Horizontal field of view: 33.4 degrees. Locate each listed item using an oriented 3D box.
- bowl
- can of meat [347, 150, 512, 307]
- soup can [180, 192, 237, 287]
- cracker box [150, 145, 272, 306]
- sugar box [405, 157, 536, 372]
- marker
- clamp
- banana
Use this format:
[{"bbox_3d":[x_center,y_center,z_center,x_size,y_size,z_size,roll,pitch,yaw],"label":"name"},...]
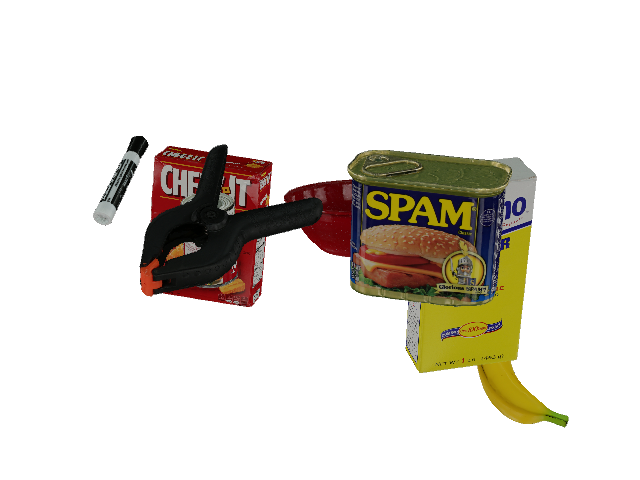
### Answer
[{"bbox_3d":[0.044,-0.020,1.074,0.162,0.055,0.162,-2,14,0],"label":"bowl"},{"bbox_3d":[0.068,-0.008,0.691,0.102,0.084,0.057,7,24,15],"label":"can of meat"},{"bbox_3d":[-0.138,-0.002,1.322,0.068,0.102,0.068,0,26,0],"label":"soup can"},{"bbox_3d":[-0.165,-0.019,1.575,0.164,0.214,0.072,9,21,9],"label":"cracker box"},{"bbox_3d":[0.123,0.022,0.888,0.093,0.176,0.048,-7,31,-12],"label":"sugar box"},{"bbox_3d":[-0.200,-0.064,1.077,0.020,0.121,0.020,9,-43,8],"label":"marker"},{"bbox_3d":[-0.095,-0.019,0.898,0.171,0.039,0.120,-32,51,-33],"label":"clamp"},{"bbox_3d":[0.206,0.146,1.174,0.069,0.037,0.198,11,27,-15],"label":"banana"}]
